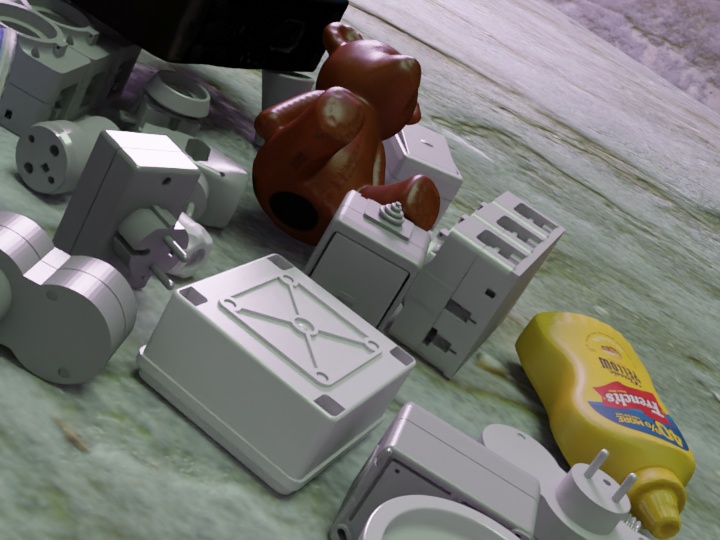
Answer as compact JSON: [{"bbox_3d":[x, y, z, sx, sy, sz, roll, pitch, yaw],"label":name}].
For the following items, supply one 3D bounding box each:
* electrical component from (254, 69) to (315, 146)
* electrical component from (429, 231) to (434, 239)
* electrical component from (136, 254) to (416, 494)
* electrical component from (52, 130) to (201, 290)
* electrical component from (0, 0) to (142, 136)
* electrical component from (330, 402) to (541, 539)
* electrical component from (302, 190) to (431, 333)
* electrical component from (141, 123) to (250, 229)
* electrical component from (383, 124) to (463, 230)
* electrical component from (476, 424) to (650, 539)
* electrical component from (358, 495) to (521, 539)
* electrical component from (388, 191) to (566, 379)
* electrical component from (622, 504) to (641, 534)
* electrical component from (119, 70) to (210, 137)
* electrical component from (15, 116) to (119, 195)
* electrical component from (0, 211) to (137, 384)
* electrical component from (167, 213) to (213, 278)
[{"bbox_3d":[-0.065,-0.130,0.890,0.044,0.065,0.044,12,15,-3],"label":"electrical component"},{"bbox_3d":[0.037,-0.019,0.819,0.048,0.048,0.062,46,21,31],"label":"electrical component"},{"bbox_3d":[-0.042,0.050,0.572,0.109,0.056,0.109,37,24,14],"label":"electrical component"},{"bbox_3d":[-0.119,-0.021,0.588,0.076,0.083,0.047,45,27,29],"label":"electrical component"},{"bbox_3d":[-0.224,-0.155,0.758,0.089,0.061,0.150,30,24,-1],"label":"electrical component"},{"bbox_3d":[0.045,0.119,0.531,0.096,0.061,0.061,32,24,2],"label":"electrical component"},{"bbox_3d":[0.000,0.000,0.671,0.062,0.096,0.061,30,25,-3],"label":"electrical component"},{"bbox_3d":[-0.117,-0.055,0.707,0.077,0.043,0.079,25,24,-14],"label":"electrical component"},{"bbox_3d":[0.047,-0.085,0.937,0.062,0.061,0.096,20,26,-23],"label":"electrical component"},{"bbox_3d":[0.121,0.131,0.583,0.138,0.073,0.052,40,25,21],"label":"electrical component"},{"bbox_3d":[0.035,0.155,0.451,0.108,0.060,0.108,25,24,-12],"label":"electrical component"},{"bbox_3d":[0.083,0.003,0.770,0.062,0.089,0.150,35,24,11],"label":"electrical component"},{"bbox_3d":[0.147,0.149,0.627,0.061,0.035,0.035,39,25,14],"label":"electrical component"},{"bbox_3d":[-0.138,-0.110,0.776,0.066,0.055,0.048,17,27,-29],"label":"electrical component"},{"bbox_3d":[-0.179,-0.071,0.667,0.045,0.045,0.055,37,25,15],"label":"electrical component"},{"bbox_3d":[-0.178,0.009,0.500,0.138,0.052,0.073,29,23,-4],"label":"electrical component"},{"bbox_3d":[-0.120,-0.024,0.655,0.061,0.035,0.035,38,24,22],"label":"electrical component"}]
